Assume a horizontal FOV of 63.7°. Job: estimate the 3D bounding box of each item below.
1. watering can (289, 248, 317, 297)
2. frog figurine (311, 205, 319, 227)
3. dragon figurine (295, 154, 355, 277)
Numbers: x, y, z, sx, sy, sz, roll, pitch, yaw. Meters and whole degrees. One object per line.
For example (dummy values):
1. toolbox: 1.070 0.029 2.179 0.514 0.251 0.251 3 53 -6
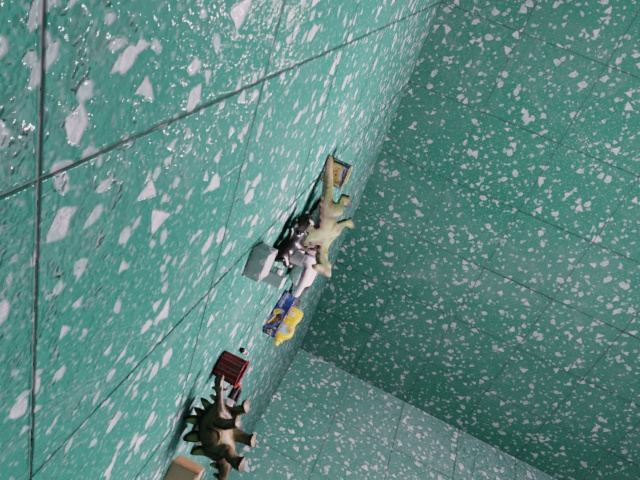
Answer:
1. watering can: -0.062 0.104 2.119 0.351 0.104 0.222 -90 -156 -76
2. frog figurine: 0.006 -0.100 1.990 0.134 0.123 0.163 98 -17 -61
3. dragon figurine: 0.000 -0.069 1.780 0.246 0.122 0.405 -31 116 -47
